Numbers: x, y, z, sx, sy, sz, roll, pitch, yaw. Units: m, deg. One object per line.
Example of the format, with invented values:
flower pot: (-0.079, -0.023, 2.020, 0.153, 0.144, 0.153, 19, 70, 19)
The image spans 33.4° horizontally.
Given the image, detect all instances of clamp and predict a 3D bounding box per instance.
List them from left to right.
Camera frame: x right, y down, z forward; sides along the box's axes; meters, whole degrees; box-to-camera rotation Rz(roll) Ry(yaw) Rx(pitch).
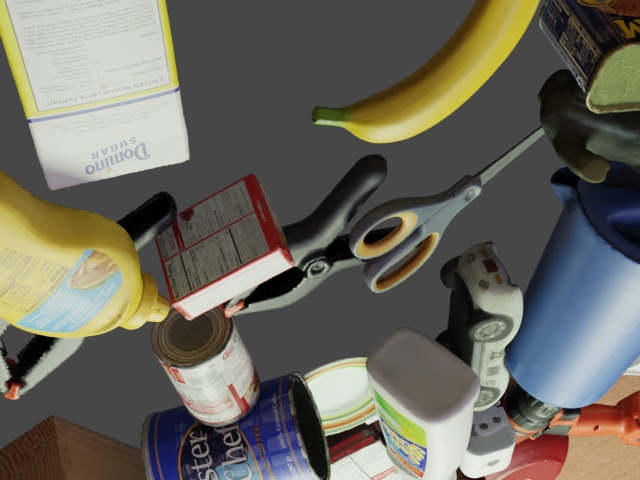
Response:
clamp: (-0.212, 0.036, 0.758, 0.164, 0.036, 0.210, 9, 130, -32)
clamp: (-0.005, 0.001, 0.817, 0.171, 0.039, 0.120, -26, 137, -6)

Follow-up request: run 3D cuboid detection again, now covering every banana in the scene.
banana: (0.087, -0.123, 0.708, 0.198, 0.037, 0.069, -40, 140, 23)

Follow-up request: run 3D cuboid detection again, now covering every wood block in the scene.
wood block: (-0.199, 0.246, 0.983, 0.091, 0.090, 0.205, -34, 141, 15)

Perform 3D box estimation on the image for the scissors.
scissors: (0.097, -0.039, 0.806, 0.202, 0.016, 0.096, -48, 142, 14)

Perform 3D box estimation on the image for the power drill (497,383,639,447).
power drill: (0.275, 0.176, 1.109, 0.187, 0.057, 0.185, 3, 158, -10)

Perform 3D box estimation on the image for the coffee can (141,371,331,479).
coffee can: (-0.073, 0.184, 0.940, 0.140, 0.103, 0.102, -17, 144, 9)

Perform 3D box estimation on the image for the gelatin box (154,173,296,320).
gelatin box: (-0.070, 0.005, 0.760, 0.089, 0.073, 0.030, -29, 143, 8)

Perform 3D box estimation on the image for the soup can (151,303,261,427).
soup can: (-0.092, 0.099, 0.871, 0.068, 0.068, 0.102, -20, 143, -3)

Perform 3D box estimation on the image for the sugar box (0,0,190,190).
sugar box: (-0.131, -0.108, 0.613, 0.093, 0.048, 0.176, -13, 146, -11)

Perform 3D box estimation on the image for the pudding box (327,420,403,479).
pudding box: (0.038, 0.235, 1.131, 0.090, 0.039, 0.113, -27, 141, 8)

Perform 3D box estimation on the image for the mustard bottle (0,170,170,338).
mustard bottle: (-0.175, 0.018, 0.687, 0.191, 0.058, 0.096, 26, 119, -41)

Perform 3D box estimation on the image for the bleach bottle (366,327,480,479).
bleach bottle: (0.102, 0.185, 1.010, 0.068, 0.103, 0.251, -40, 148, -19)

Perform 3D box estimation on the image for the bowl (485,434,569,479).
bowl: (0.227, 0.257, 1.237, 0.162, 0.055, 0.162, -13, 143, -11)

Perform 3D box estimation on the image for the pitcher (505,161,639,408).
pitcher: (0.255, 0.048, 0.923, 0.144, 0.149, 0.243, -11, 145, -20)

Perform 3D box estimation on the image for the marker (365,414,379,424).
marker: (0.097, 0.150, 1.069, 0.121, 0.020, 0.020, -28, 143, 8)

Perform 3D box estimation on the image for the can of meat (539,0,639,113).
can of meat: (0.208, -0.135, 0.713, 0.102, 0.084, 0.057, -7, 140, -19)

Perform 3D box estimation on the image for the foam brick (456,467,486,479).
foam brick: (0.136, 0.242, 1.154, 0.051, 0.078, 0.052, -41, 141, 22)
